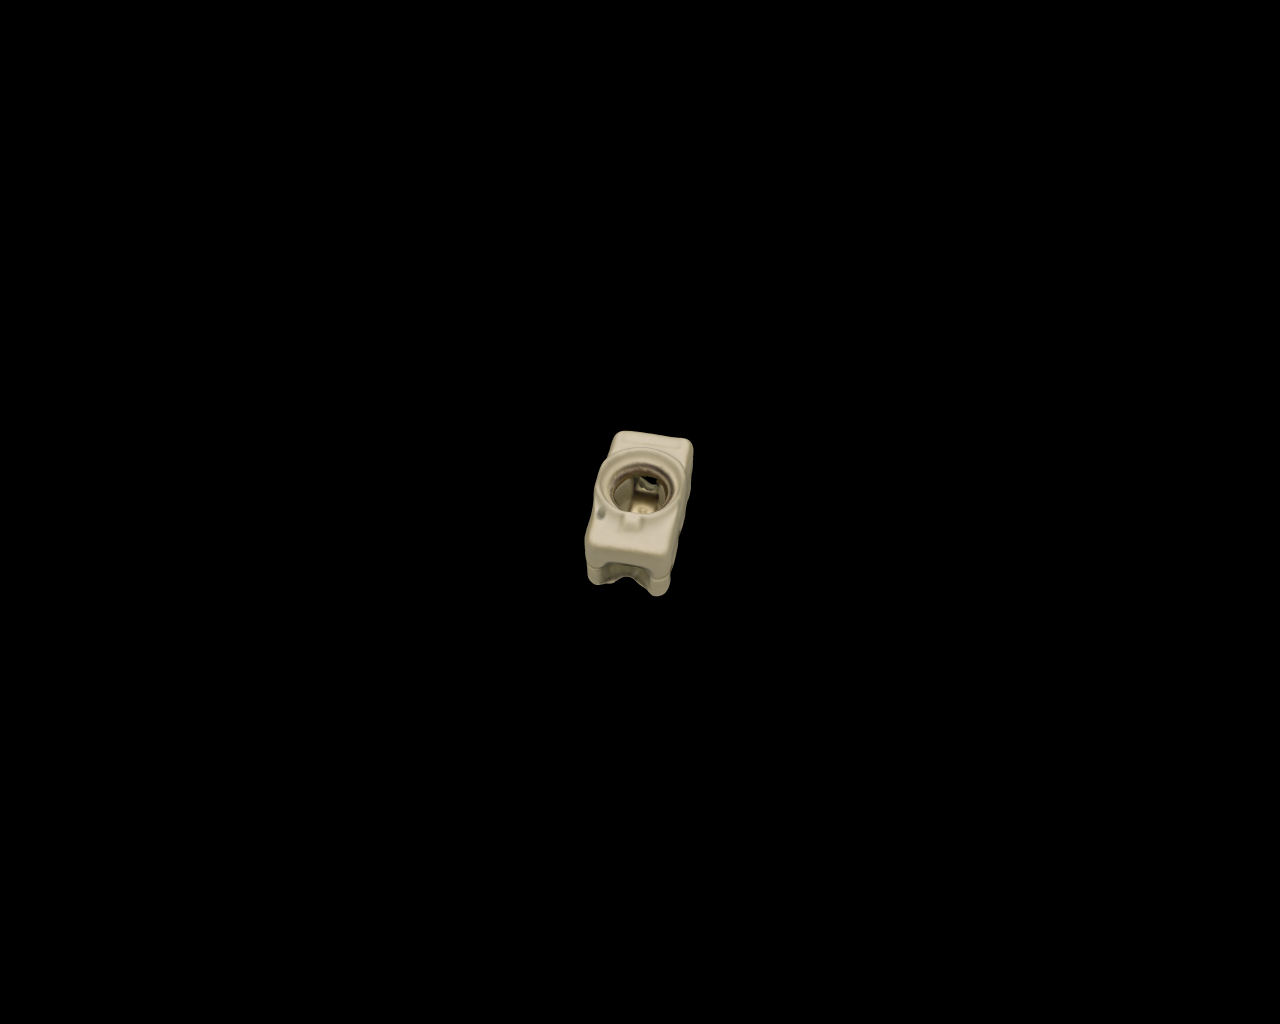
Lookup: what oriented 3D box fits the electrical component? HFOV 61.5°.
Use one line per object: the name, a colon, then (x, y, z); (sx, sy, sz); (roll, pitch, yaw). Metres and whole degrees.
electrical component: (0.001, -0.003, 0.650); (0.050, 0.090, 0.055); (9, -36, 7)
